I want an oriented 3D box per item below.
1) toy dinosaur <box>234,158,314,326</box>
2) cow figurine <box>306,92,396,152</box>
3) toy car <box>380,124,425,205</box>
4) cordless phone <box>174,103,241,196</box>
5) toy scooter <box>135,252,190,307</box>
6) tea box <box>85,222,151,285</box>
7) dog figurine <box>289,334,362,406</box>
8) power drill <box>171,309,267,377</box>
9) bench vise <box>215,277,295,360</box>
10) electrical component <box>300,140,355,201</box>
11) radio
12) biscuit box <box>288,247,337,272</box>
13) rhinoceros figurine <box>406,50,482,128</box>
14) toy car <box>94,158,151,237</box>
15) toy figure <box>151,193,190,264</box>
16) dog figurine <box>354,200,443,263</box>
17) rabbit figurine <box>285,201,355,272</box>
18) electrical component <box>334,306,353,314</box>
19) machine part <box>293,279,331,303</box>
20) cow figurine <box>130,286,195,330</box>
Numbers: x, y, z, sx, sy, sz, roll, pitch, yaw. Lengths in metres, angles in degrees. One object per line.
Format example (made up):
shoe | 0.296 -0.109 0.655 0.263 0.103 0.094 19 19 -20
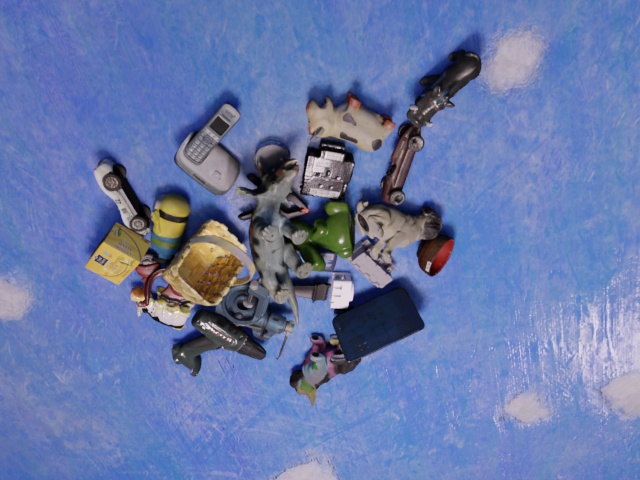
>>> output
toy dinosaur | -0.112 0.009 1.251 0.131 0.192 0.404 -15 128 -23
cow figurine | 0.056 -0.257 1.195 0.195 0.086 0.127 24 110 -18
toy car | 0.185 -0.177 1.244 0.053 0.089 0.202 7 121 -13
cordless phone | -0.221 -0.206 1.207 0.146 0.089 0.184 39 107 -23
toy scooter | -0.394 0.120 1.367 0.184 0.075 0.135 21 76 -11
tea box | -0.491 0.036 1.300 0.098 0.068 0.169 32 142 -20
dog figurine | 0.013 0.384 1.564 0.192 0.109 0.219 5 125 -10
power drill | -0.293 0.301 1.492 0.207 0.086 0.231 -31 119 27
bench vise | -0.162 0.177 1.394 0.224 0.129 0.240 29 144 5
electrical component | 0.018 -0.164 1.260 0.115 0.058 0.134 9 120 -11
radio | 0.152 0.225 1.446 0.230 0.073 0.131 -25 82 -1
biscuit box | -0.059 0.035 1.371 0.203 0.063 0.059 5 120 -7
rhinoceros figurine | 0.267 -0.319 1.153 0.190 0.112 0.073 -43 117 11
toy car | -0.458 -0.097 1.258 0.056 0.074 0.201 -21 120 4
toy figure | -0.364 -0.029 1.303 0.089 0.082 0.180 2 117 -18
dog figurine | 0.196 -0.054 1.318 0.190 0.121 0.172 -32 115 -16
rabbit figurine | -0.003 -0.004 1.306 0.170 0.159 0.121 -4 167 13
electrical component | 0.082 0.217 1.513 0.094 0.021 0.063 7 121 -9
machine part | -0.044 0.134 1.439 0.139 0.039 0.084 7 142 -7
cow figurine | -0.430 0.181 1.435 0.167 0.068 0.098 22 123 -15
